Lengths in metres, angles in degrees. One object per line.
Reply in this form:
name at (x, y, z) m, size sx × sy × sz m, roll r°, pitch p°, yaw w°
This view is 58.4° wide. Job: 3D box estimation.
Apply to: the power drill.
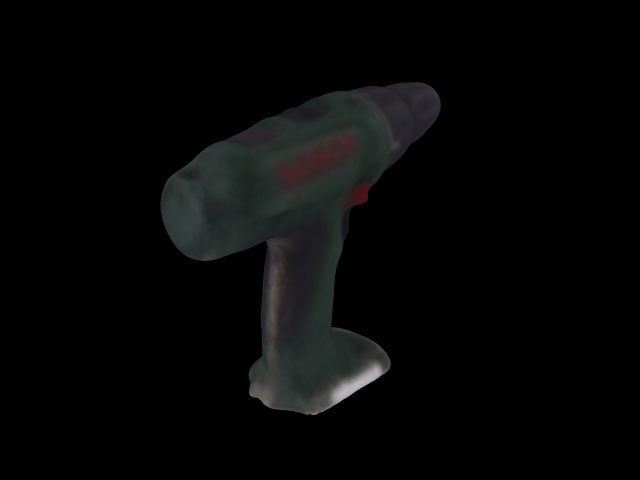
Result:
power drill at (0.004, 0.001, 0.400) m, size 0.075 × 0.208 × 0.230 m, roll 18°, pitch 26°, yaw 41°
